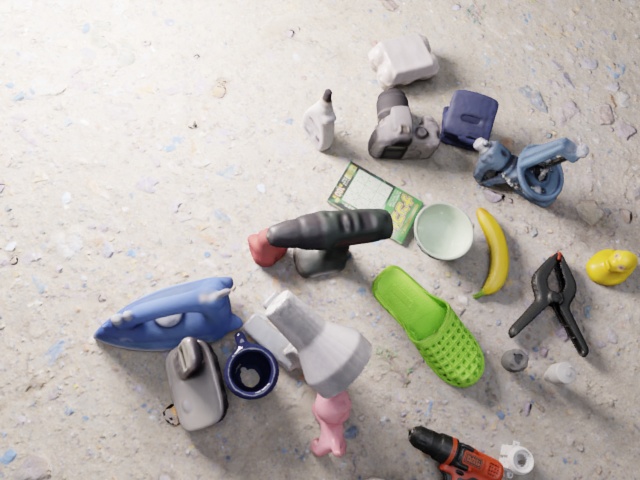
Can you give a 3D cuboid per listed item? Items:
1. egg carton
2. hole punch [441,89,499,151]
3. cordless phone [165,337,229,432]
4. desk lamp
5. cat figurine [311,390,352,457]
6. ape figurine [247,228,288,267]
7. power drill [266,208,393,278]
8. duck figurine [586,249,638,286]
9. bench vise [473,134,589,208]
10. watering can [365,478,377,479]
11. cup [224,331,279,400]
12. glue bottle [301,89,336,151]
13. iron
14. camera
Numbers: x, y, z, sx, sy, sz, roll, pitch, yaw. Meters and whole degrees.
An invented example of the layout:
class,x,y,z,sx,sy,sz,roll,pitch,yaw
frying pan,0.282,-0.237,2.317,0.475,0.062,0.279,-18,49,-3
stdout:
class,x,y,z,sx,sy,sz,roll,pitch,yaw
egg carton,0.184,-0.394,1.264,0.150,0.069,0.107,-19,76,-15
hole punch,0.321,-0.256,1.231,0.108,0.091,0.101,13,70,-5
cordless phone,-0.203,0.232,0.932,0.094,0.185,0.147,-18,76,-14
desk lamp,-0.028,0.168,0.967,0.203,0.213,0.118,40,70,5
cat figurine,0.023,0.308,0.981,0.067,0.117,0.128,0,72,-9
ape figurine,-0.099,0.007,1.073,0.078,0.092,0.076,24,70,-1
power drill,0.009,0.004,1.030,0.230,0.208,0.075,-12,74,-13
duck figurine,0.618,0.048,1.185,0.105,0.086,0.077,-11,74,-13
bench vise,0.414,-0.148,1.143,0.207,0.219,0.121,10,71,-6
watering can,0.104,0.445,0.909,0.101,0.194,0.173,36,70,4
cup,-0.125,0.221,0.997,0.092,0.095,0.117,-19,76,-15
glue bottle,0.004,-0.245,1.130,0.037,0.173,0.078,-32,79,-17
iron,-0.266,0.127,0.978,0.258,0.141,0.118,-12,74,-13
camera,0.174,-0.249,1.198,0.143,0.100,0.137,-1,72,-10
